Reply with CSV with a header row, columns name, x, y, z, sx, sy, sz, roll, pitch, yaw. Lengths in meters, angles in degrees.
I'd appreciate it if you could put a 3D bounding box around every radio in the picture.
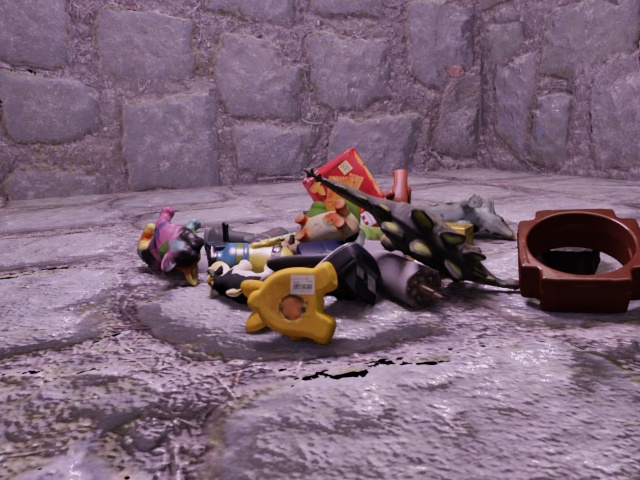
name,x,y,z,sx,sy,sz,roll,pitch,yaw
radio,0.512,0.033,1.135,0.131,0.073,0.229,5,15,32

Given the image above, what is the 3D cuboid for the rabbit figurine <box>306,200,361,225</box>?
name,x,y,z,sx,sy,sz,roll,pitch,yaw
rabbit figurine,0.051,-0.024,1.362,0.170,0.159,0.121,19,8,19

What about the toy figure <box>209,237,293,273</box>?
name,x,y,z,sx,sy,sz,roll,pitch,yaw
toy figure,-0.143,0.049,1.133,0.180,0.089,0.082,-1,-22,-11

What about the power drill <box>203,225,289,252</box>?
name,x,y,z,sx,sy,sz,roll,pitch,yaw
power drill,-0.195,0.002,1.378,0.208,0.086,0.232,0,10,26

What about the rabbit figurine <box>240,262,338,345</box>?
name,x,y,z,sx,sy,sz,roll,pitch,yaw
rabbit figurine,-0.043,0.106,0.857,0.162,0.121,0.173,-10,-3,7

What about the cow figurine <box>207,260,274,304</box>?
name,x,y,z,sx,sy,sz,roll,pitch,yaw
cow figurine,-0.165,0.084,1.027,0.168,0.068,0.098,5,20,34

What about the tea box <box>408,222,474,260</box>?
name,x,y,z,sx,sy,sz,roll,pitch,yaw
tea box,0.262,0.008,1.240,0.170,0.098,0.068,3,12,31

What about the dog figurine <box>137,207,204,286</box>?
name,x,y,z,sx,sy,sz,roll,pitch,yaw
dog figurine,-0.330,0.034,1.192,0.108,0.191,0.219,33,20,-33

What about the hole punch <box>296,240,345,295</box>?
name,x,y,z,sx,sy,sz,roll,pitch,yaw
hole punch,0.013,0.056,1.077,0.142,0.092,0.116,-1,15,-17

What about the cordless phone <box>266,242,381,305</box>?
name,x,y,z,sx,sy,sz,roll,pitch,yaw
cordless phone,0.005,0.062,0.978,0.184,0.088,0.146,-1,-20,25

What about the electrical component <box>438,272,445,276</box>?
name,x,y,z,sx,sy,sz,roll,pitch,yaw
electrical component,0.298,0.064,1.148,0.063,0.021,0.094,8,16,41

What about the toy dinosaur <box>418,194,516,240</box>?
name,x,y,z,sx,sy,sz,roll,pitch,yaw
toy dinosaur,0.338,-0.055,1.507,0.405,0.131,0.192,-3,-1,13

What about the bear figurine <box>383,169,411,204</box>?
name,x,y,z,sx,sy,sz,roll,pitch,yaw
bear figurine,0.165,-0.116,1.570,0.196,0.132,0.120,-5,-35,19

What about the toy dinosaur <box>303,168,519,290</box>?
name,x,y,z,sx,sy,sz,roll,pitch,yaw
toy dinosaur,0.180,-0.014,1.008,0.472,0.105,0.198,26,0,2

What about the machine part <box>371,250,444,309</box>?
name,x,y,z,sx,sy,sz,roll,pitch,yaw
machine part,0.150,0.069,1.010,0.079,0.079,0.243,-7,14,-22

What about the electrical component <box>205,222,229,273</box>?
name,x,y,z,sx,sy,sz,roll,pitch,yaw
electrical component,-0.224,0.022,1.192,0.048,0.119,0.075,-6,15,-22

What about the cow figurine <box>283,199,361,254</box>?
name,x,y,z,sx,sy,sz,roll,pitch,yaw
cow figurine,-0.002,-0.004,1.178,0.195,0.085,0.127,-21,-40,24

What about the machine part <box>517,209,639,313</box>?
name,x,y,z,sx,sy,sz,roll,pitch,yaw
machine part,0.454,0.035,0.944,0.201,0.087,0.201,-1,40,19
